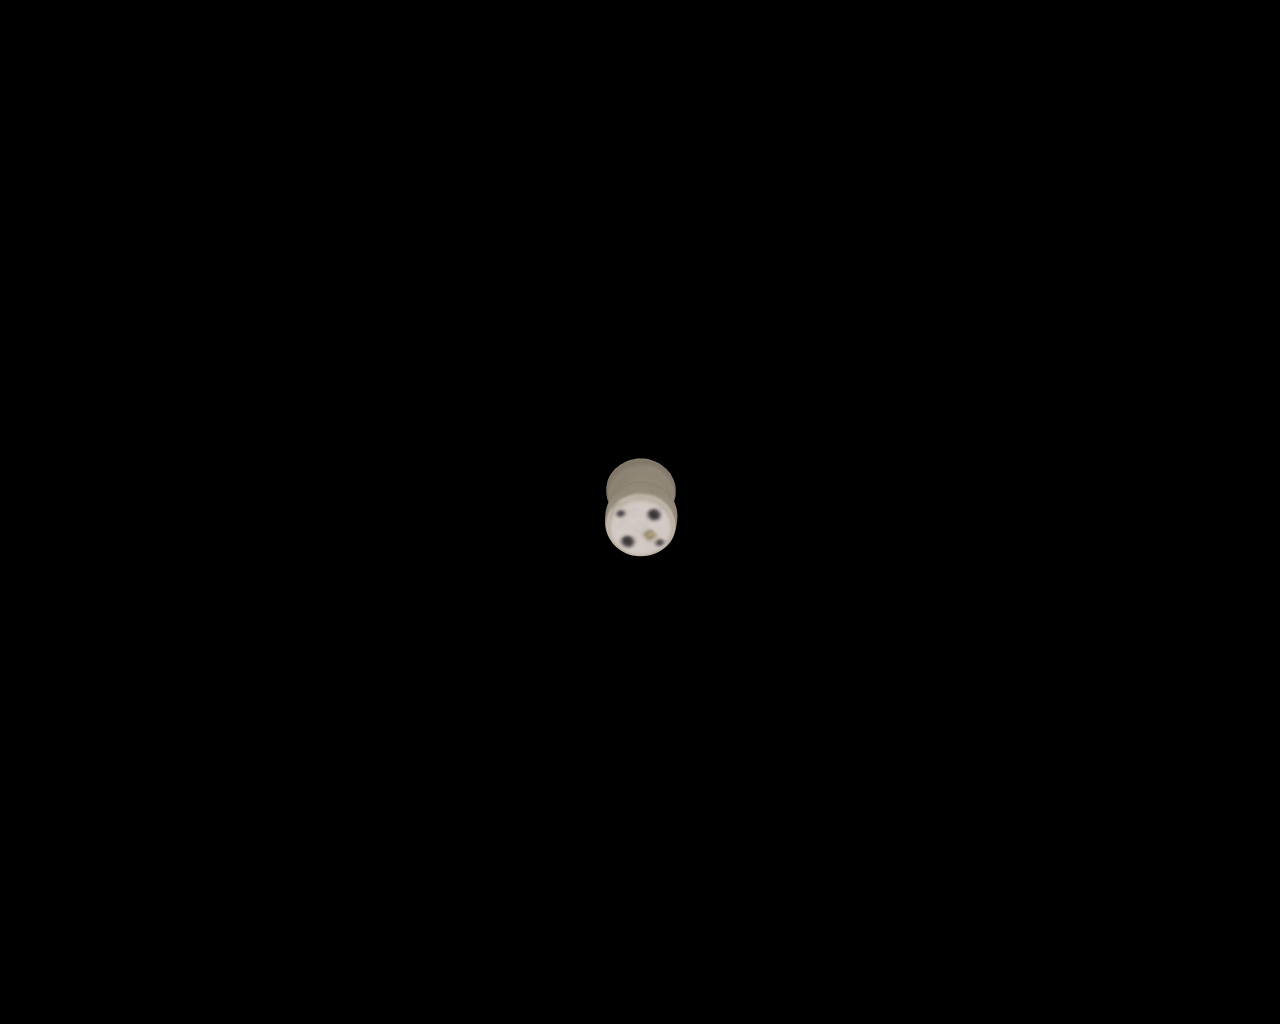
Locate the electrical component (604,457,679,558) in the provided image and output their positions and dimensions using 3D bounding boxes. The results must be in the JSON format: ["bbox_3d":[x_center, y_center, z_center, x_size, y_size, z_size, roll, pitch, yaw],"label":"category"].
[{"bbox_3d":[0.001,-0.003,0.650,0.045,0.044,0.055,0,25,0],"label":"electrical component"}]
